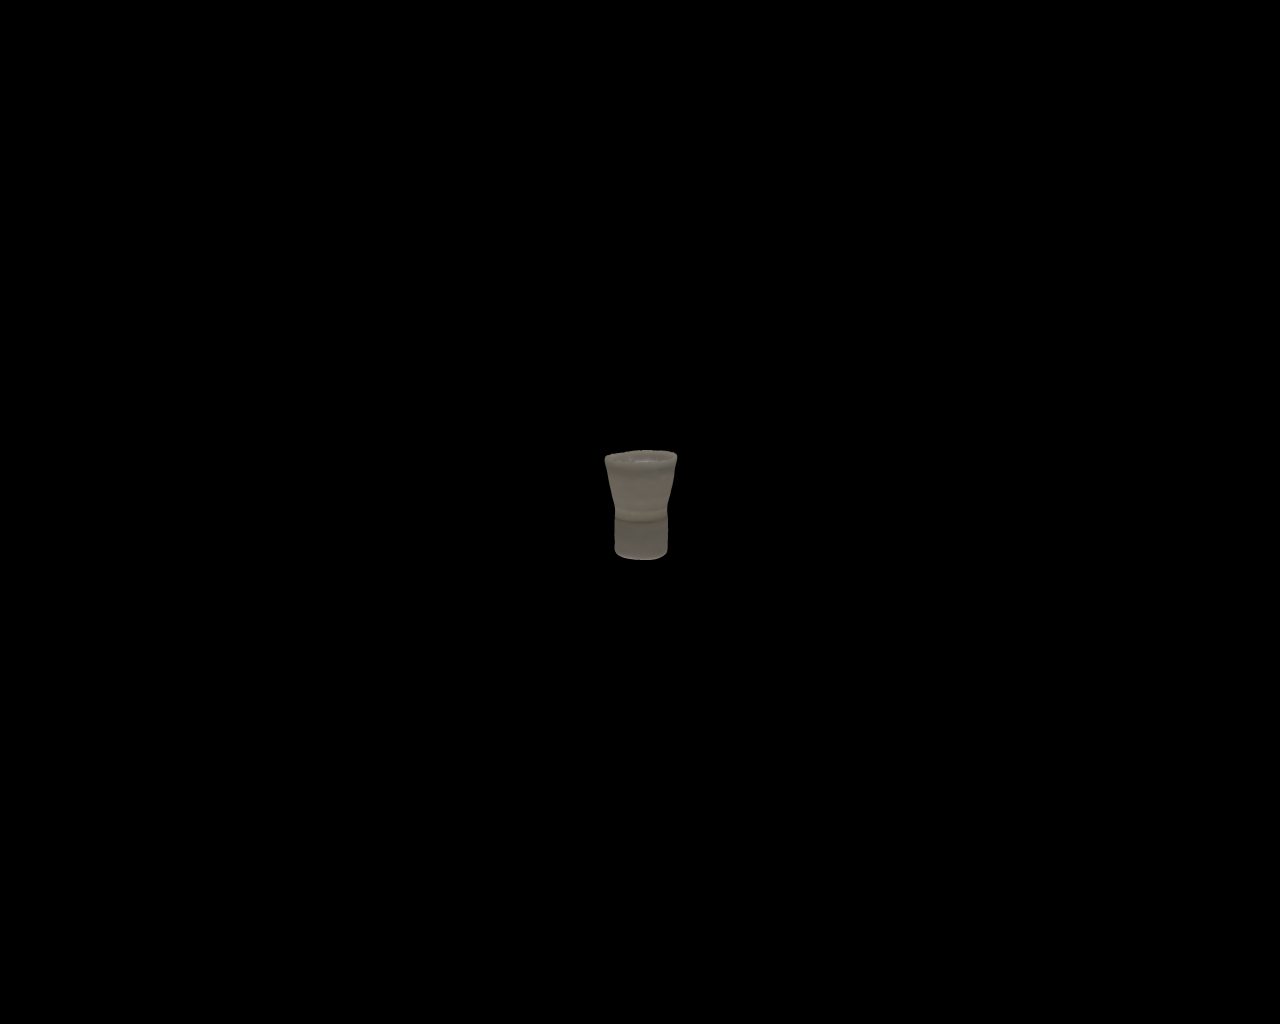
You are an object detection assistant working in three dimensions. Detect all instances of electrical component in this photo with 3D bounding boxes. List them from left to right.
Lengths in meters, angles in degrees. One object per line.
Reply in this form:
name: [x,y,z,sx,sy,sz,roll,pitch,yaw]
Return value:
electrical component: [0.001,-0.003,0.650,0.044,0.065,0.044,0,13,0]
